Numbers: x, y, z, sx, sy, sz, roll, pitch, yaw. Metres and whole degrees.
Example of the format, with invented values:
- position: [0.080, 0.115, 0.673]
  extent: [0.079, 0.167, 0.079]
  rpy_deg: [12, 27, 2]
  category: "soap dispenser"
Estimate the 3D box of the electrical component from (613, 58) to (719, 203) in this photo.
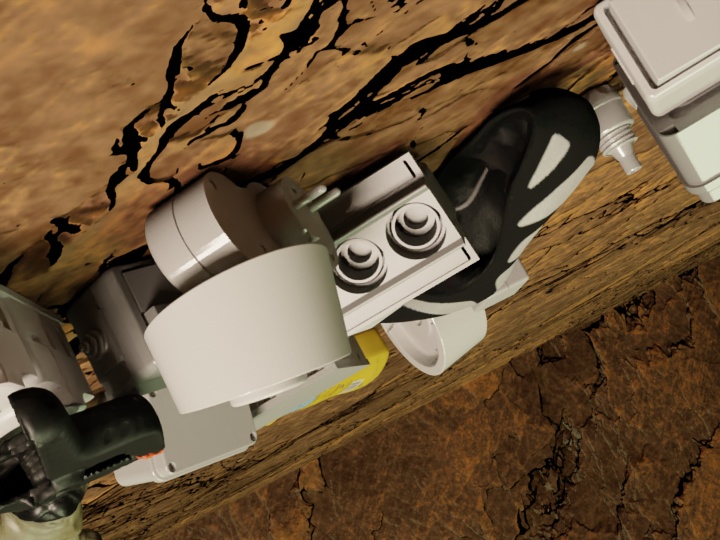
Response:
- position: [0.208, -0.102, 0.640]
  extent: [0.078, 0.057, 0.113]
  rpy_deg: [-32, -148, 16]
  category: "electrical component"

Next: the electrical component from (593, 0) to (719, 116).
- position: [0.181, -0.135, 0.570]
  extent: [0.096, 0.061, 0.061]
  rpy_deg: [-32, 168, 16]
  category: "electrical component"

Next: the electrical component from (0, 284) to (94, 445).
- position: [-0.205, 0.057, 0.510]
  extent: [0.105, 0.060, 0.186]
  rpy_deg: [-27, 169, -4]
  category: "electrical component"

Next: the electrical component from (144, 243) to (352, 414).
- position: [-0.054, 0.031, 0.530]
  extent: [0.099, 0.064, 0.099]
  rpy_deg: [-19, 179, 0]
  category: "electrical component"

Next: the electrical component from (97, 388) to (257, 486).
- position: [-0.144, 0.122, 0.866]
  extent: [0.057, 0.078, 0.113]
  rpy_deg: [-17, 177, 36]
  category: "electrical component"

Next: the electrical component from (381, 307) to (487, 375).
- position: [0.059, 0.025, 0.883]
  extent: [0.060, 0.108, 0.108]
  rpy_deg: [-30, 170, -20]
  category: "electrical component"

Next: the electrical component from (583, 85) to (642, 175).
- position: [0.171, -0.093, 0.731]
  extent: [0.035, 0.061, 0.035]
  rpy_deg: [-27, 168, -6]
  category: "electrical component"

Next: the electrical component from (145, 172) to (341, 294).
- position: [-0.044, -0.023, 0.557]
  extent: [0.074, 0.052, 0.138]
  rpy_deg: [-31, 168, 17]
  category: "electrical component"

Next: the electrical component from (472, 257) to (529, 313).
- position: [0.072, -0.008, 0.816]
  extent: [0.076, 0.083, 0.047]
  rpy_deg: [-26, 168, -12]
  category: "electrical component"

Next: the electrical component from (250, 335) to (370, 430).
- position: [-0.080, 0.095, 0.963]
  extent: [0.150, 0.061, 0.089]
  rpy_deg: [-31, 168, 15]
  category: "electrical component"

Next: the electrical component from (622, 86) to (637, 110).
- position: [0.206, -0.127, 0.736]
  extent: [0.035, 0.035, 0.061]
  rpy_deg: [-37, 168, 37]
  category: "electrical component"

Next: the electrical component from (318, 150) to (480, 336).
- position: [0.000, -0.013, 0.659]
  extent: [0.121, 0.078, 0.063]
  rpy_deg: [-31, -163, 14]
  category: "electrical component"

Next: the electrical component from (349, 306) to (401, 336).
- position: [0.000, 0.000, 0.727]
  extent: [0.047, 0.065, 0.077]
  rpy_deg: [-16, 163, -46]
  category: "electrical component"

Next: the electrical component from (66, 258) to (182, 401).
- position: [-0.112, 0.029, 0.600]
  extent: [0.096, 0.061, 0.061]
  rpy_deg: [-15, 162, -49]
  category: "electrical component"
